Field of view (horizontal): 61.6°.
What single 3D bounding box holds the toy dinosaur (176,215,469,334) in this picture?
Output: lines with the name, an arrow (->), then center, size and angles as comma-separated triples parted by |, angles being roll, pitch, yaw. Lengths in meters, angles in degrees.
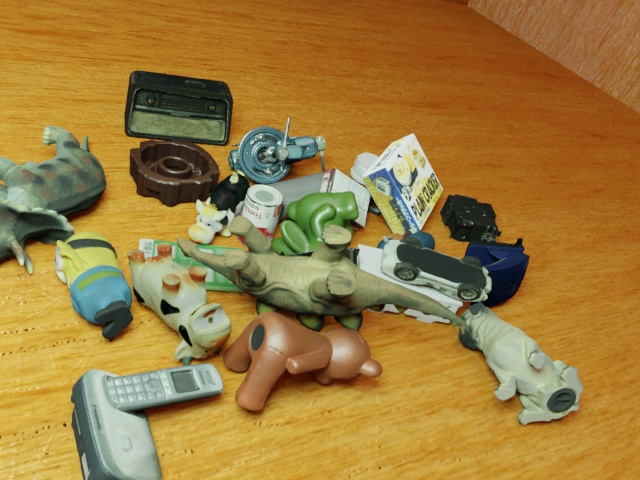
toy dinosaur -> 0.007, 0.067, 0.813 | 0.472, 0.198, 0.105 | 14, 61, 5

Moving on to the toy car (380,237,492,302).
toy car -> 0.205, 0.053, 0.944 | 0.202, 0.056, 0.073 | 18, 52, -4

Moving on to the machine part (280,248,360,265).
machine part -> -0.002, 0.047, 0.915 | 0.139, 0.084, 0.039 | 3, 3, -3

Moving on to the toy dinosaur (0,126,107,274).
toy dinosaur -> -0.441, -0.091, 0.904 | 0.192, 0.131, 0.405 | 33, 33, -2

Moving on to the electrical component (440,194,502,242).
electrical component -> 0.346, -0.052, 1.247 | 0.115, 0.058, 0.134 | 12, 38, -13

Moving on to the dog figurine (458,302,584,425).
dog figurine -> 0.332, 0.197, 0.905 | 0.172, 0.121, 0.191 | 45, 11, -21

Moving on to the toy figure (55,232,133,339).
toy figure -> -0.325, 0.061, 0.786 | 0.089, 0.082, 0.180 | -6, 38, -46

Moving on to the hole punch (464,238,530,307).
hole punch -> 0.339, 0.069, 1.035 | 0.116, 0.142, 0.092 | 2, 36, 0

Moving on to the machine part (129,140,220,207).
machine part -> -0.291, -0.137, 1.072 | 0.179, 0.056, 0.179 | 13, 36, -10

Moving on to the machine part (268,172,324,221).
machine part -> -0.038, -0.091, 1.108 | 0.243, 0.079, 0.079 | -17, 50, -40

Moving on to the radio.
radio -> -0.311, -0.291, 1.194 | 0.229, 0.131, 0.073 | 1, 38, -23

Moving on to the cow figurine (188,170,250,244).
cow figurine -> -0.180, -0.062, 0.988 | 0.068, 0.098, 0.167 | 24, 33, 3

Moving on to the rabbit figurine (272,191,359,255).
rabbit figurine -> -0.002, -0.003, 0.985 | 0.159, 0.121, 0.170 | 9, 53, -15

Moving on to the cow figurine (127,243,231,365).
cow figurine -> -0.202, 0.097, 0.779 | 0.195, 0.127, 0.085 | 28, 35, 35

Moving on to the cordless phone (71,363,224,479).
cordless phone -> -0.193, 0.218, 0.646 | 0.184, 0.088, 0.147 | -4, 42, -34

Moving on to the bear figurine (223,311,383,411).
bear figurine -> -0.020, 0.173, 0.772 | 0.195, 0.132, 0.120 | 23, 18, -35

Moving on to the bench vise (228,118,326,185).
bench vise -> -0.076, -0.181, 1.135 | 0.224, 0.128, 0.241 | -1, 7, -15

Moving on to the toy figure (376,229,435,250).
toy figure -> 0.165, 0.016, 1.077 | 0.154, 0.058, 0.064 | -7, 67, -35

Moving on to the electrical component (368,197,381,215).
electrical component -> 0.098, -0.088, 1.210 | 0.094, 0.021, 0.063 | 25, 36, 9
